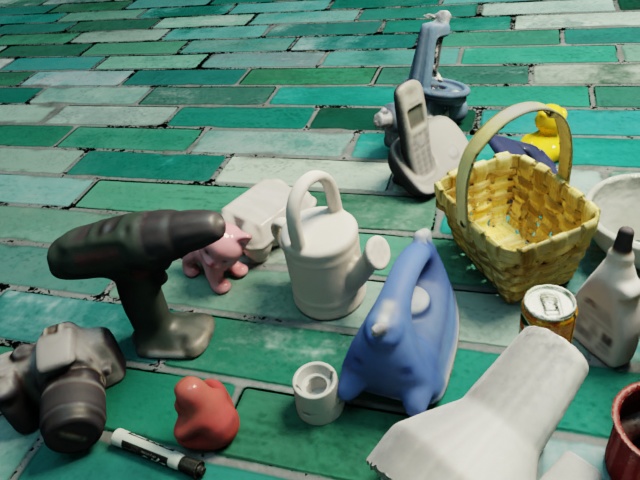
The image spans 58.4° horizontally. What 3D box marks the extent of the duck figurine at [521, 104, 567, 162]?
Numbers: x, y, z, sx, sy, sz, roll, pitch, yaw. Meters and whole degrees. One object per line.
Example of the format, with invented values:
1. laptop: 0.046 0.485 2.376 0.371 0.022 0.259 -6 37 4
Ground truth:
1. duck figurine: 0.374 -0.181 0.949 0.105 0.086 0.077 -34 45 -26

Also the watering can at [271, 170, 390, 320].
1. watering can: 0.008 0.001 0.723 0.172 0.194 0.101 4 41 17

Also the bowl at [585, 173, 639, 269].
1. bowl: 0.426 -0.012 0.743 0.167 0.075 0.167 -6 39 5

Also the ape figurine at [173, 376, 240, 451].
1. ape figurine: -0.129 0.180 0.617 0.075 0.092 0.078 24 50 35

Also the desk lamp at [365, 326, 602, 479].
1. desk lamp: 0.143 0.180 0.462 0.204 0.214 0.117 -35 45 -27

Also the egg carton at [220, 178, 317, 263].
1. egg carton: -0.082 -0.035 0.884 0.107 0.069 0.150 23 49 34

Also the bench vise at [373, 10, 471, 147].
1. bench vise: 0.183 -0.264 0.984 0.121 0.220 0.208 17 47 30

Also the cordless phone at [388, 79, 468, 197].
1. cordless phone: 0.173 -0.175 0.907 0.093 0.185 0.148 28 53 37

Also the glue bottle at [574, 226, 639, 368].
1. glue bottle: 0.311 0.055 0.609 0.037 0.173 0.078 -22 41 -14

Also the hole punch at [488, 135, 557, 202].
1. hole punch: 0.309 -0.115 0.880 0.101 0.091 0.108 -10 39 0

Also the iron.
1. iron: 0.103 0.067 0.664 0.118 0.142 0.258 8 43 21

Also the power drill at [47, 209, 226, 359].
1. power drill: -0.201 0.051 0.697 0.229 0.209 0.075 -1 40 11

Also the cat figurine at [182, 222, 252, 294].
1. cat figurine: -0.151 0.008 0.810 0.127 0.118 0.067 21 49 33

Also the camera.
1. camera: -0.304 0.172 0.658 0.143 0.101 0.136 -19 40 -10
